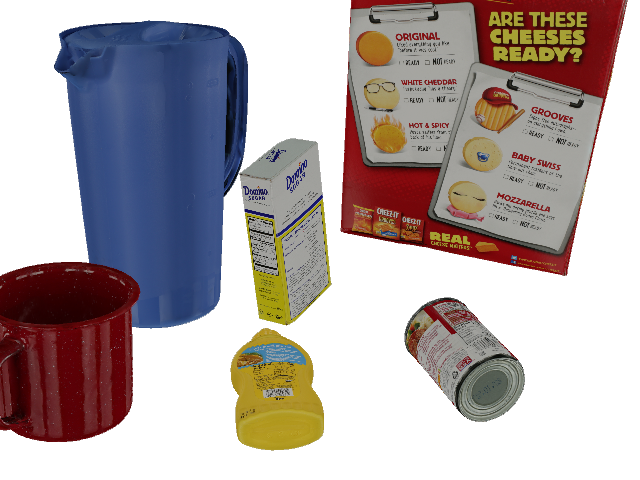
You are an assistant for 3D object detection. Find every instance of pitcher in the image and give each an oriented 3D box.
[{"bbox_3d":[-0.132,-0.059,0.887,0.149,0.243,0.145,-1,19,-5],"label":"pitcher"}]

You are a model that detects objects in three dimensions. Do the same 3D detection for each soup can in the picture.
[{"bbox_3d":[0.126,0.103,0.939,0.068,0.068,0.102,0,26,-24],"label":"soup can"}]

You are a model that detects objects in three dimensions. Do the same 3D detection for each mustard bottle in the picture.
[{"bbox_3d":[-0.055,0.160,1.230,0.096,0.058,0.191,-4,29,-6],"label":"mustard bottle"}]

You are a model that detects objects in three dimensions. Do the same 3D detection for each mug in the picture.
[{"bbox_3d":[-0.160,0.072,0.636,0.093,0.081,0.117,12,24,21],"label":"mug"}]

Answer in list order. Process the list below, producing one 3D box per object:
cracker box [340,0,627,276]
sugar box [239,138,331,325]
[{"bbox_3d":[0.103,-0.091,0.705,0.164,0.214,0.072,11,39,12],"label":"cracker box"},{"bbox_3d":[-0.035,-0.009,1.113,0.048,0.176,0.093,11,33,30],"label":"sugar box"}]
